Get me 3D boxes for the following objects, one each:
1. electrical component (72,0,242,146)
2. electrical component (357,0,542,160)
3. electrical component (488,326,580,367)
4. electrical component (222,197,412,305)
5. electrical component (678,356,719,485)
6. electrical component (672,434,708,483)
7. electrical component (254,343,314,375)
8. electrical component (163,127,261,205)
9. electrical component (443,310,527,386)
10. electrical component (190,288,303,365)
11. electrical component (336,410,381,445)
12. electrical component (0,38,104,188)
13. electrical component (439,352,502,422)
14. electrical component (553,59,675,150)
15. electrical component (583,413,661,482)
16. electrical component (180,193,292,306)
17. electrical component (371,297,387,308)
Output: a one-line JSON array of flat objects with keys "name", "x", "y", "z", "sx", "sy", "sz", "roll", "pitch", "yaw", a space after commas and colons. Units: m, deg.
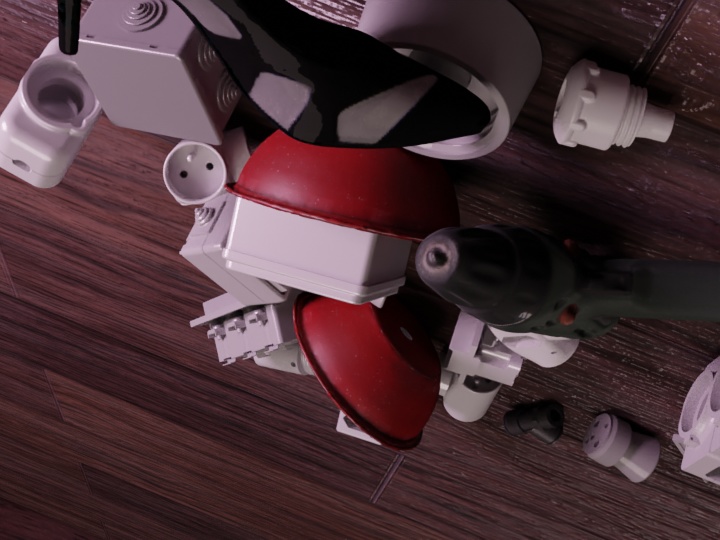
[{"name": "electrical component", "x": -0.132, "y": -0.134, "z": 0.707, "sx": 0.100, "sy": 0.048, "sz": 0.099, "roll": 13, "pitch": 152, "yaw": 19}, {"name": "electrical component", "x": 0.042, "y": -0.107, "z": 0.607, "sx": 0.108, "sy": 0.060, "sz": 0.108, "roll": 18, "pitch": 153, "yaw": 9}, {"name": "electrical component", "x": 0.142, "y": 0.035, "z": 0.812, "sx": 0.079, "sy": 0.043, "sz": 0.077, "roll": -8, "pitch": 140, "yaw": 47}, {"name": "electrical component", "x": -0.027, "y": -0.019, "z": 0.778, "sx": 0.109, "sy": 0.056, "sz": 0.109, "roll": 15, "pitch": -172, "yaw": 16}, {"name": "electrical component", "x": 0.284, "y": 0.090, "z": 0.751, "sx": 0.062, "sy": 0.089, "sz": 0.150, "roll": 22, "pitch": 154, "yaw": 2}, {"name": "electrical component", "x": 0.297, "y": 0.134, "z": 0.854, "sx": 0.081, "sy": 0.063, "sz": 0.042, "roll": 0, "pitch": 145, "yaw": 38}, {"name": "electrical component", "x": -0.059, "y": 0.080, "z": 1.055, "sx": 0.081, "sy": 0.043, "sz": 0.043, "roll": 9, "pitch": 151, "yaw": 26}, {"name": "electrical component", "x": -0.098, "y": -0.079, "z": 0.770, "sx": 0.079, "sy": 0.077, "sz": 0.044, "roll": -17, "pitch": 103, "yaw": 0}, {"name": "electrical component", "x": 0.107, "y": 0.065, "z": 0.900, "sx": 0.064, "sy": 0.042, "sz": 0.081, "roll": 16, "pitch": 154, "yaw": 5}, {"name": "electrical component", "x": -0.091, "y": 0.046, "z": 0.981, "sx": 0.079, "sy": 0.063, "sz": 0.121, "roll": -9, "pitch": 173, "yaw": -36}, {"name": "electrical component", "x": 0.018, "y": 0.114, "z": 1.034, "sx": 0.047, "sy": 0.083, "sz": 0.076, "roll": 16, "pitch": -169, "yaw": 15}, {"name": "electrical component", "x": -0.214, "y": -0.113, "z": 0.757, "sx": 0.054, "sy": 0.095, "sz": 0.059, "roll": 30, "pitch": 153, "yaw": -14}, {"name": "electrical component", "x": 0.086, "y": 0.098, "z": 0.973, "sx": 0.079, "sy": 0.044, "sz": 0.077, "roll": 20, "pitch": 154, "yaw": 5}, {"name": "electrical component", "x": 0.140, "y": -0.086, "z": 0.590, "sx": 0.062, "sy": 0.048, "sz": 0.048, "roll": 15, "pitch": 153, "yaw": 1}, {"name": "electrical component", "x": 0.236, "y": 0.160, "z": 0.970, "sx": 0.055, "sy": 0.045, "sz": 0.045, "roll": 29, "pitch": 153, "yaw": -12}, {"name": "electrical component", "x": -0.094, "y": -0.022, "z": 0.871, "sx": 0.061, "sy": 0.061, "sz": 0.096, "roll": -7, "pitch": 141, "yaw": 45}, {"name": "electrical component", "x": 0.000, "y": 0.000, "z": 0.857, "sx": 0.055, "sy": 0.045, "sz": 0.045, "roll": 22, "pitch": 154, "yaw": 3}]
